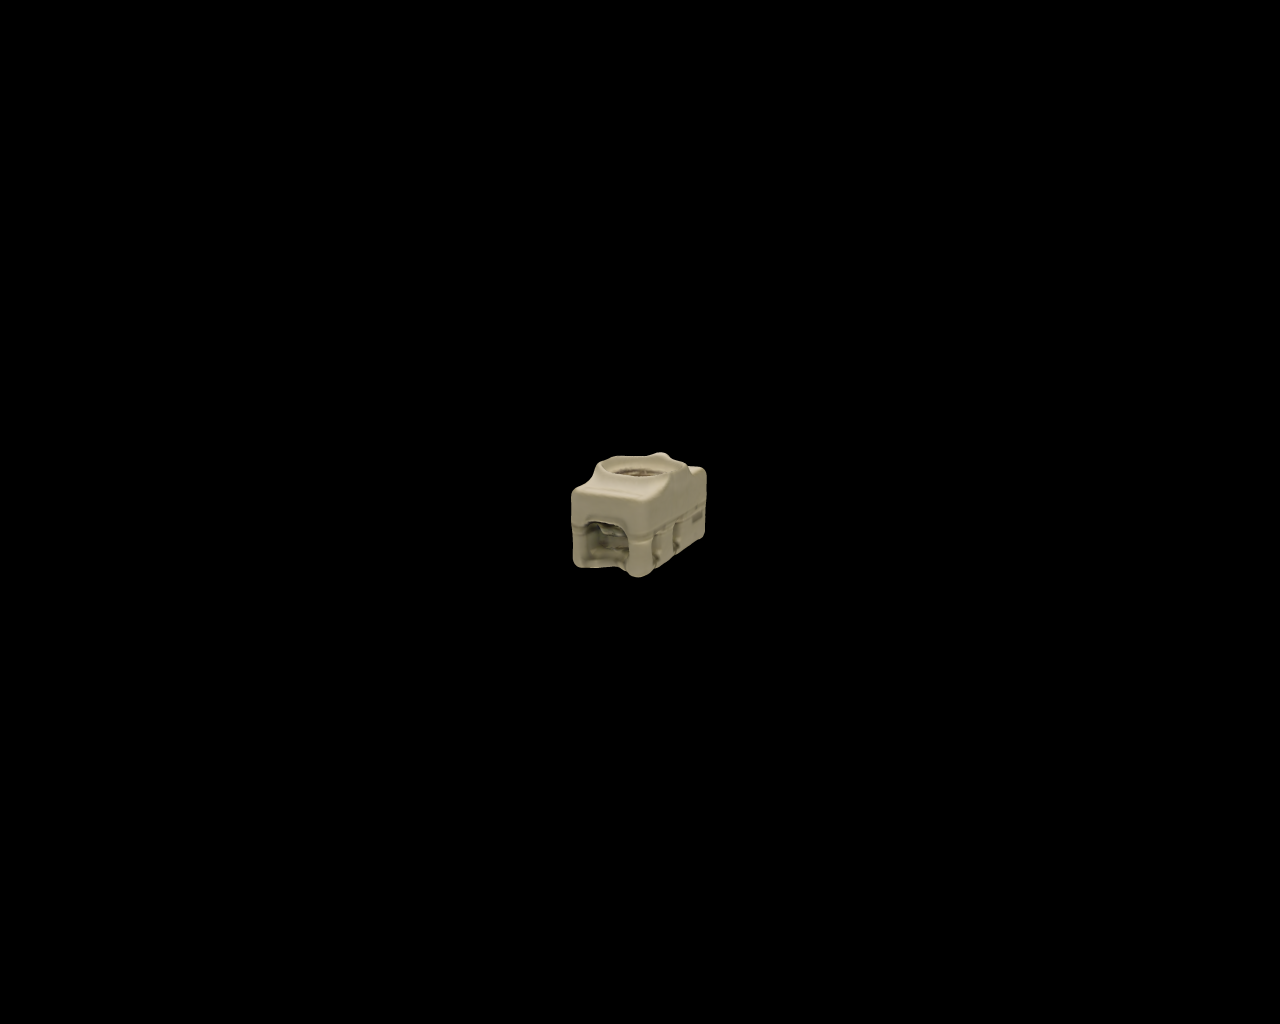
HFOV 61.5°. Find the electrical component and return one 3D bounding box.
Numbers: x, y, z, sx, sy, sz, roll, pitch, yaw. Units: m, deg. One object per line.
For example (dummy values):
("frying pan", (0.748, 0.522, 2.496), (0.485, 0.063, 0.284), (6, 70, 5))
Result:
("electrical component", (0.001, -0.003, 0.650), (0.050, 0.055, 0.090), (8, 18, 27))
